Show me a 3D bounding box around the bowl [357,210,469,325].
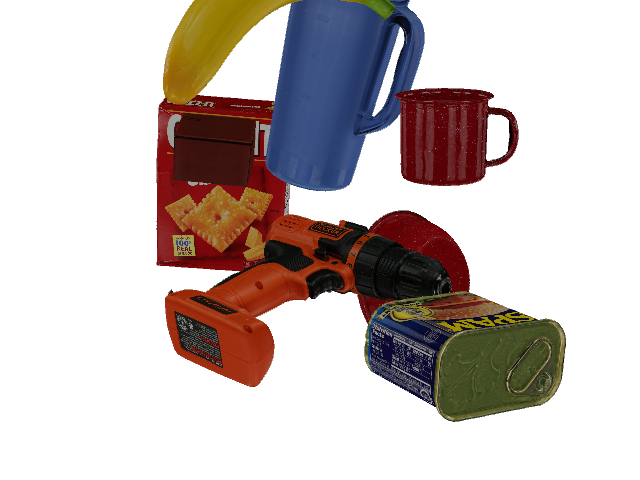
[{"bbox_3d":[0.115,0.044,1.181,0.161,0.162,0.055,0,-6,-42],"label":"bowl"}]

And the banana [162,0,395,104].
[{"bbox_3d":[-0.031,-0.149,0.676,0.197,0.069,0.037,-30,-6,-34],"label":"banana"}]

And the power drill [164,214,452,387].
[{"bbox_3d":[-0.014,0.045,0.851,0.185,0.057,0.187,15,32,40],"label":"power drill"}]

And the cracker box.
[{"bbox_3d":[-0.121,-0.069,1.347,0.164,0.214,0.072,5,21,2],"label":"cracker box"}]

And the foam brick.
[{"bbox_3d":[-0.105,-0.092,1.073,0.078,0.051,0.053,6,33,1],"label":"foam brick"}]

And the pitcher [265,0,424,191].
[{"bbox_3d":[0.019,-0.181,1.235,0.145,0.243,0.149,9,23,-12],"label":"pitcher"}]

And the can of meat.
[{"bbox_3d":[0.091,0.070,0.687,0.101,0.057,0.084,-5,15,-31],"label":"can of meat"}]

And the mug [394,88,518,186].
[{"bbox_3d":[0.129,-0.099,1.015,0.117,0.081,0.093,2,15,11],"label":"mug"}]
